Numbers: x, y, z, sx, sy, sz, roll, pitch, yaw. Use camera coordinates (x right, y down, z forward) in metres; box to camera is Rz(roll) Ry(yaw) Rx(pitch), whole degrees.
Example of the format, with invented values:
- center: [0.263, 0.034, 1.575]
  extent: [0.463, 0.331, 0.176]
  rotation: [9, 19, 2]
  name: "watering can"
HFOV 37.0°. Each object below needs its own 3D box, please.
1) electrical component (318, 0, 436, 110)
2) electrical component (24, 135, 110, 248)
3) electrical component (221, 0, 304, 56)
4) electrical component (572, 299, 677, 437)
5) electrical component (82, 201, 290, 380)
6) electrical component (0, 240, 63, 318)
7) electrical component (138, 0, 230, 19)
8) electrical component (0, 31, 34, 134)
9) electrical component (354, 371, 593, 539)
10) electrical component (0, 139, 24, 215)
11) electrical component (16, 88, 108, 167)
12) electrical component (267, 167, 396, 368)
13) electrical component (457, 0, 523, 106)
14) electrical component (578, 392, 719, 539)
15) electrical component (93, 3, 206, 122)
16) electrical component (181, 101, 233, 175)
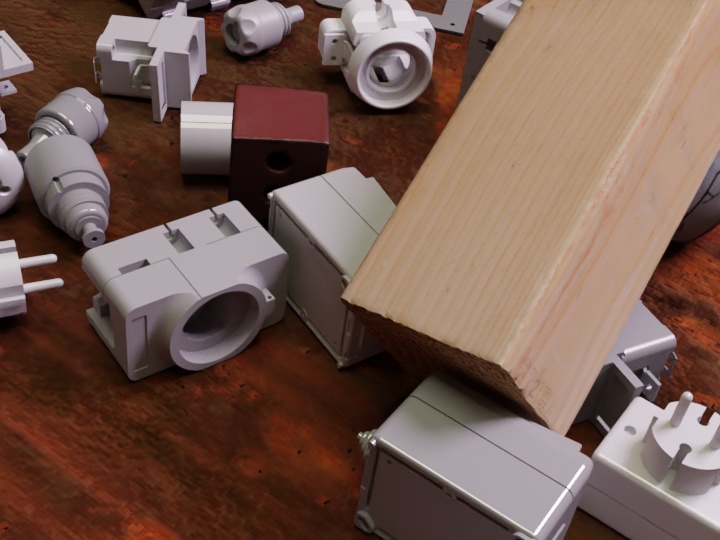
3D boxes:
- center: [0.016, -0.144, 0.721]
  extent: [0.078, 0.058, 0.057]
  rotation: [-4, 41, -13]
  name: "electrical component"
- center: [-0.157, -0.041, 0.592]
  extent: [0.040, 0.040, 0.078]
  rotation: [-14, 47, -23]
  name: "electrical component"
- center: [-0.066, -0.173, 0.756]
  extent: [0.061, 0.035, 0.035]
  rotation: [-28, 53, -36]
  name: "electrical component"
- center: [0.121, 0.042, 0.546]
  extent: [0.064, 0.042, 0.081]
  rotation: [-13, 46, -26]
  name: "electrical component"
- center: [-0.084, 0.012, 0.538]
  extent: [0.089, 0.050, 0.055]
  rotation: [-22, 50, -29]
  name: "electrical component"
- center: [-0.187, 0.006, 0.530]
  extent: [0.077, 0.047, 0.065]
  rotation: [-10, 45, -20]
  name: "electrical component"
- center: [-0.110, -0.228, 0.783]
  extent: [0.121, 0.079, 0.063]
  rotation: [-23, 80, -30]
  name: "electrical component"
- center: [-0.239, -0.109, 0.636]
  extent: [0.081, 0.063, 0.042]
  rotation: [-22, 49, -30]
  name: "electrical component"
- center: [0.044, 0.090, 0.464]
  extent: [0.096, 0.061, 0.061]
  rotation: [29, 46, 22]
  name: "electrical component"
- center: [-0.218, -0.061, 0.602]
  extent: [0.048, 0.048, 0.062]
  rotation: [-14, 40, -23]
  name: "electrical component"
- center: [-0.179, -0.081, 0.636]
  extent: [0.035, 0.035, 0.061]
  rotation: [23, 46, 15]
  name: "electrical component"
- center: [0.000, 0.000, 0.556]
  extent: [0.061, 0.061, 0.096]
  rotation: [-21, 50, -28]
  name: "electrical component"
- center: [0.135, -0.146, 0.718]
  extent: [0.062, 0.089, 0.150]
  rotation: [32, 47, 23]
  name: "electrical component"
- center: [0.142, 0.084, 0.476]
  extent: [0.066, 0.076, 0.047]
  rotation: [30, 46, 22]
  name: "electrical component"
- center: [-0.136, -0.137, 0.700]
  extent: [0.064, 0.042, 0.081]
  rotation: [6, 41, 2]
  name: "electrical component"
- center: [-0.066, -0.078, 0.645]
  extent: [0.081, 0.043, 0.043]
  rotation: [1, 43, -9]
  name: "electrical component"
